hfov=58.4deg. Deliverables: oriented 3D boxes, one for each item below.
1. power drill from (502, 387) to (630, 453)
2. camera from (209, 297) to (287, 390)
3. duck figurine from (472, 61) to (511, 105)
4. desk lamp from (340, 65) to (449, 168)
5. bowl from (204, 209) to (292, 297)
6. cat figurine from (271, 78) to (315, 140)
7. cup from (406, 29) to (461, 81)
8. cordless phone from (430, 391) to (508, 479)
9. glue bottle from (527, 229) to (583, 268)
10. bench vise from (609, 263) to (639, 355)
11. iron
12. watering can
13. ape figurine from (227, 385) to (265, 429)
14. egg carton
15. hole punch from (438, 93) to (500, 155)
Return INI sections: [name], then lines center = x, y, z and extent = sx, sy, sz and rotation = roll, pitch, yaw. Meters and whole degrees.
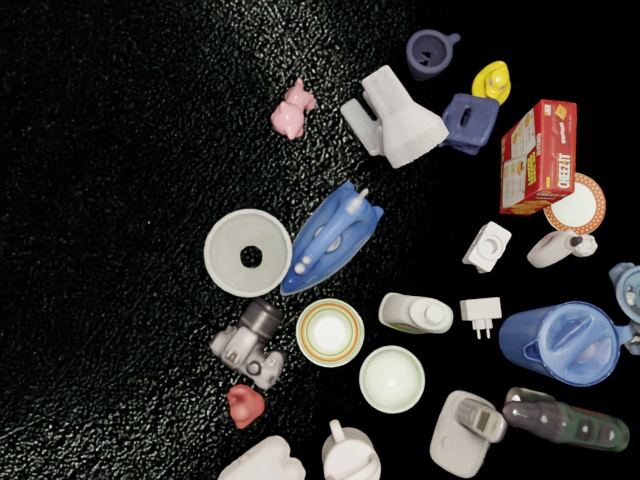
[power drill]
center = 0.406, 0.317, 1.017
extent = 0.229, 0.208, 0.076
rotation = 12, 82, 0
[camera]
center = -0.117, 0.188, 1.075
extent = 0.143, 0.101, 0.137
rotation = 33, 83, 3
[duck figurine]
center = 0.357, -0.322, 1.164
extent = 0.077, 0.086, 0.105
rotation = 22, 82, 2
[desk lamp]
center = 0.133, -0.226, 1.080
extent = 0.118, 0.213, 0.203
rotation = -35, 84, -5
[bowl]
center = -0.136, 0.028, 1.109
extent = 0.167, 0.074, 0.167
rotation = 0, 82, -1
[cat figurine]
center = -0.056, -0.255, 1.128
extent = 0.067, 0.117, 0.128
rotation = 18, 82, 1
[cup]
center = 0.224, -0.372, 1.162
extent = 0.118, 0.095, 0.091
rotation = -31, 84, -5
[cordless phone]
center = 0.270, 0.354, 1.020
extent = 0.094, 0.185, 0.148
rotation = 20, 82, 2
[glue bottle]
center = 0.452, 0.010, 1.077
extent = 0.037, 0.173, 0.078
rotation = 41, 83, 4
[bench vise]
center = 0.632, 0.132, 1.042
extent = 0.121, 0.219, 0.207
rotation = -32, 84, -5
[iron]
center = 0.010, 0.004, 1.082
extent = 0.118, 0.141, 0.258
rotation = 39, 83, 4
[watering can]
center = 0.061, 0.404, 1.003
extent = 0.173, 0.194, 0.101
rotation = 45, 84, 5
[ape figurine]
center = -0.143, 0.312, 1.062
extent = 0.076, 0.092, 0.078
rotation = 10, 82, 0
[egg carton]
center = -0.109, 0.439, 1.057
extent = 0.150, 0.069, 0.107
rotation = -37, 85, -6
[hole punch]
center = 0.294, -0.235, 1.148
extent = 0.101, 0.091, 0.109
rotation = 21, 82, 2
